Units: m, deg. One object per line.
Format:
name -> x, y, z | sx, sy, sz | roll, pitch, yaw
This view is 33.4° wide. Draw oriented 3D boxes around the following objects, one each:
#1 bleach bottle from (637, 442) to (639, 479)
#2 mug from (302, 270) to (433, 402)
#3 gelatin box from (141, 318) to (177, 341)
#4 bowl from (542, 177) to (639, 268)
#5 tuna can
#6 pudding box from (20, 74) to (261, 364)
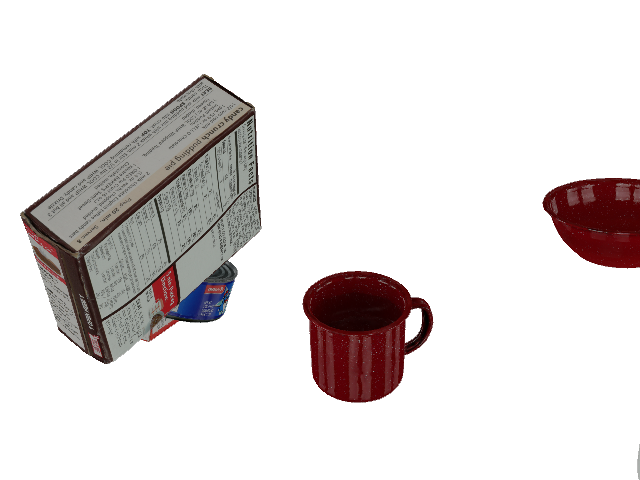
bleach bottle -> 0.283, 0.096, 0.709 | 0.103, 0.068, 0.250 | 12, 23, 24
mug -> 0.043, 0.083, 0.928 | 0.117, 0.081, 0.093 | -14, 34, -18
gelatin box -> -0.176, 0.059, 1.001 | 0.089, 0.030, 0.073 | 13, 23, 23
bowl -> 0.313, -0.014, 1.111 | 0.162, 0.055, 0.162 | -3, 23, 1
tuna can -> -0.103, 0.026, 0.738 | 0.086, 0.034, 0.086 | 17, 12, -4
pudding box -> -0.076, -0.009, 0.491 | 0.039, 0.113, 0.090 | 32, -32, 22
